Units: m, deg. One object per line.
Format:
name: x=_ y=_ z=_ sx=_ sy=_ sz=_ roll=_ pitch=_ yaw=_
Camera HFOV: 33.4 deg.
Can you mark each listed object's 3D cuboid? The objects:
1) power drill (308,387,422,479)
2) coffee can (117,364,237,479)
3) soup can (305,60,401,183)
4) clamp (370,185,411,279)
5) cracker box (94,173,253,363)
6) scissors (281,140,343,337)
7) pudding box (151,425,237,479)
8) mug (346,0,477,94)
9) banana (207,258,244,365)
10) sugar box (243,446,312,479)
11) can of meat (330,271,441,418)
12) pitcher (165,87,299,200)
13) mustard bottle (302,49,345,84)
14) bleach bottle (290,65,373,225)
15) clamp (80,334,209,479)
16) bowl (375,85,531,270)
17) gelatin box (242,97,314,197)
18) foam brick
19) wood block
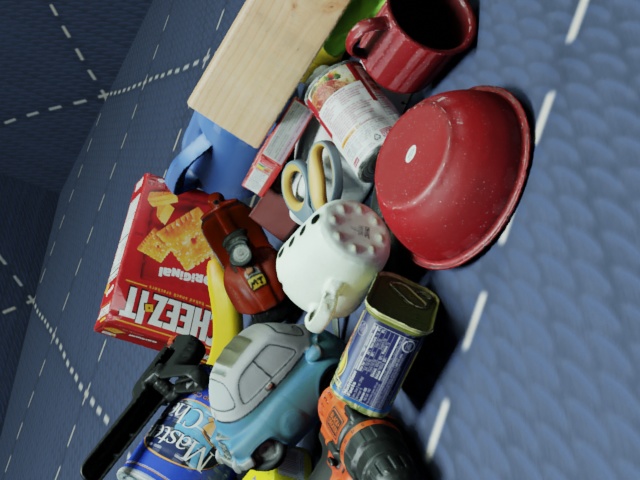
power drill: x=0.012 y=0.224 z=0.861 sx=0.188 sy=0.057 sz=0.184 roll=-64 pitch=17 yaw=8
coffee can: x=-0.126 y=0.214 z=1.100 sx=0.140 sy=0.102 sz=0.103 roll=-54 pitch=11 yaw=-28
soup can: x=0.040 y=-0.114 z=1.029 sx=0.102 sy=0.068 sz=0.069 roll=57 pitch=133 yaw=22
clamp: x=0.061 y=-0.018 z=0.983 sx=0.120 sy=0.039 sz=0.171 roll=5 pitch=75 yaw=56
cracker box: x=-0.185 y=0.037 z=1.400 sx=0.072 sy=0.164 sz=0.213 roll=145 pitch=141 yaw=-62
scissors: x=-0.007 y=0.001 z=1.065 sx=0.096 sy=0.016 sz=0.202 roll=6 pitch=96 yaw=52
pudding box: x=-0.147 y=0.256 z=1.200 sx=0.039 sy=0.090 sz=0.114 roll=-68 pitch=19 yaw=6
mug: x=0.078 y=-0.190 z=1.005 sx=0.082 sy=0.117 sz=0.093 roll=-49 pitch=56 yaw=56
banana: x=-0.124 y=0.118 z=1.293 sx=0.037 sy=0.070 sz=0.198 roll=-44 pitch=-27 yaw=-58
sugar box: x=-0.065 y=0.279 z=1.027 sx=0.176 sy=0.048 sz=0.093 roll=-52 pitch=25 yaw=38
can of meat: x=0.052 y=0.083 z=0.858 sx=0.102 sy=0.057 sz=0.084 roll=-55 pitch=-11 yaw=-71
pitcher: x=-0.105 y=-0.135 z=1.312 sx=0.243 sy=0.145 sz=0.149 roll=130 pitch=150 yaw=-74
mustard bottle: x=0.022 y=-0.277 z=1.311 sx=0.192 sy=0.058 sz=0.096 roll=-61 pitch=23 yaw=24
bleach bottle: x=0.009 y=-0.123 z=1.193 sx=0.103 sy=0.068 sz=0.251 roll=-56 pitch=22 yaw=36
clamp: x=-0.152 y=0.142 z=1.074 sx=0.165 sy=0.036 sz=0.210 roll=-39 pitch=12 yaw=22
bowl: x=0.094 y=-0.060 z=0.869 sx=0.162 sy=0.055 sz=0.162 roll=-33 pitch=46 yaw=44
gelatin box: x=-0.045 y=-0.099 z=1.137 sx=0.089 sy=0.030 sz=0.073 roll=-63 pitch=7 yaw=-30
foam brick: x=-0.034 y=-0.044 z=1.203 sx=0.053 sy=0.051 sz=0.078 roll=-54 pitch=-2 yaw=33
wood block: x=-0.043 y=-0.211 z=1.106 sx=0.206 sy=0.090 sz=0.090 roll=-56 pitch=5 yaw=25
